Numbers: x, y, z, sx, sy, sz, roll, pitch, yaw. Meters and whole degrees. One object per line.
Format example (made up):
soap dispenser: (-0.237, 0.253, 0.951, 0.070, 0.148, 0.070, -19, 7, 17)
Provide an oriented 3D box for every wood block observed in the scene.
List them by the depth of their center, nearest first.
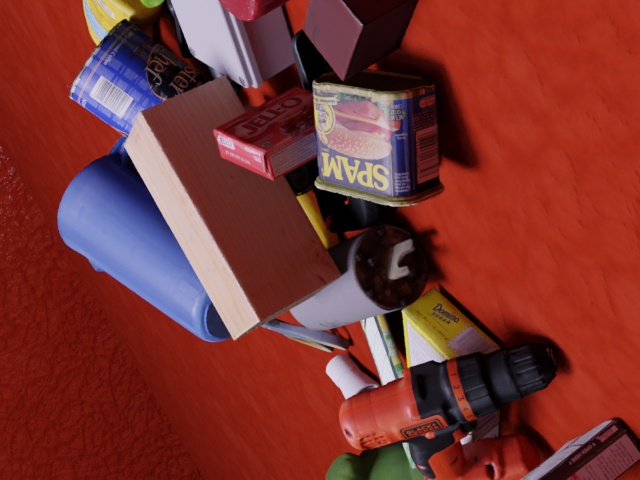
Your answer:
wood block: (-0.081, -0.027, 0.952, 0.206, 0.090, 0.090, 60, 156, 5)

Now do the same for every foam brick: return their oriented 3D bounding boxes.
foam brick: (0.027, -0.159, 0.744, 0.053, 0.051, 0.078, 53, 161, 11)

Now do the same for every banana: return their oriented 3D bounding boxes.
banana: (-0.001, 0.008, 1.123, 0.070, 0.037, 0.198, 50, 164, 50)

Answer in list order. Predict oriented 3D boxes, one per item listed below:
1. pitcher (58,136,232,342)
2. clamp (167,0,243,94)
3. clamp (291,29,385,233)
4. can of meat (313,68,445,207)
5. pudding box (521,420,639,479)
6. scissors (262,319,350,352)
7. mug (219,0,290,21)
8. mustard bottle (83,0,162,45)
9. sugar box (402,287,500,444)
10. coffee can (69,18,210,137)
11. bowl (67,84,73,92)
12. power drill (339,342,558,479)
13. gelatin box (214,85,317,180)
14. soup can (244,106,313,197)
pitcher: (-0.171, 0.000, 1.193, 0.243, 0.145, 0.149, 33, 163, 32)
clamp: (-0.120, -0.220, 1.027, 0.120, 0.039, 0.171, 42, 160, 37)
clamp: (0.031, -0.063, 0.919, 0.165, 0.036, 0.210, 47, 156, 27)
can of meat: (0.041, -0.078, 0.790, 0.102, 0.057, 0.084, 17, 119, 44)
pudding box: (0.196, 0.191, 0.851, 0.039, 0.090, 0.113, 53, 161, 13)
scissors: (-0.046, 0.100, 1.259, 0.201, 0.016, 0.096, 26, 164, -39)
mug: (-0.032, -0.207, 0.761, 0.117, 0.081, 0.093, 35, 152, 47)
mustard bottle: (-0.227, -0.255, 1.205, 0.096, 0.058, 0.192, 48, 162, -1)
sugar box: (0.125, 0.130, 1.000, 0.093, 0.048, 0.176, 45, 162, 31)
coffee can: (-0.174, -0.149, 1.117, 0.140, 0.102, 0.103, 36, 163, -6)
bowl: (-0.210, -0.169, 1.247, 0.162, 0.055, 0.162, 21, 174, 2)
power drill: (0.130, 0.161, 0.916, 0.187, 0.185, 0.057, 54, -157, -46)
gelatin box: (-0.029, -0.087, 0.850, 0.073, 0.089, 0.030, 28, 141, 47)
soup can: (-0.048, -0.087, 1.026, 0.102, 0.068, 0.068, 30, 149, 53)
